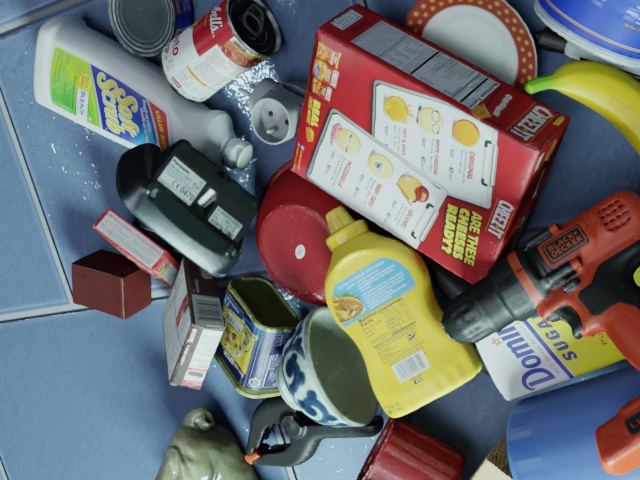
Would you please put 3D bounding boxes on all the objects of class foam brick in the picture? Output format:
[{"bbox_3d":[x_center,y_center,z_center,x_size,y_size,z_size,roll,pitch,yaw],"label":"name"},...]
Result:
[{"bbox_3d":[-0.235,0.049,1.207,0.078,0.051,0.053,15,114,28],"label":"foam brick"}]

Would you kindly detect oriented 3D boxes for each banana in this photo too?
[{"bbox_3d":[0.249,-0.077,0.837,0.198,0.037,0.069,43,94,-5],"label":"banana"}]

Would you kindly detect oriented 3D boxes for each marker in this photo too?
[{"bbox_3d":[0.228,-0.146,0.850,0.121,0.020,0.020,24,119,24],"label":"marker"}]

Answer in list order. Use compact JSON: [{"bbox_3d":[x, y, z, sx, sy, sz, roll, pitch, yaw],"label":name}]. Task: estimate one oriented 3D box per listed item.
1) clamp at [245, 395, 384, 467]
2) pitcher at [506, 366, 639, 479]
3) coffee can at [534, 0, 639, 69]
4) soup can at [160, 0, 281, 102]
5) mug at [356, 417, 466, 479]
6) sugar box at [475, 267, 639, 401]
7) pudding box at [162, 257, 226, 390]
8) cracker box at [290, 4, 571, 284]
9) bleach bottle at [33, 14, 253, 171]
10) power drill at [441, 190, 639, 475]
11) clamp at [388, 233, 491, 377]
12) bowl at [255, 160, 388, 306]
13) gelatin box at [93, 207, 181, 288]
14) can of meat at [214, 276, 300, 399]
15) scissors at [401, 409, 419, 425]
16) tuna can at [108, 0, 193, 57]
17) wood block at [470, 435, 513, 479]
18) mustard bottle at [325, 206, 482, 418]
[{"bbox_3d":[-0.013,0.195,1.126,0.120,0.039,0.172,47,124,16],"label":"clamp"},{"bbox_3d":[0.282,0.163,0.848,0.243,0.144,0.149,-20,65,31],"label":"pitcher"},{"bbox_3d":[0.232,-0.210,0.770,0.103,0.102,0.140,36,123,17],"label":"coffee can"},{"bbox_3d":[-0.096,-0.182,1.017,0.102,0.068,0.068,-27,92,37],"label":"soup can"},{"bbox_3d":[0.083,0.229,1.015,0.081,0.117,0.093,28,126,4],"label":"mug"},{"bbox_3d":[0.215,0.061,0.884,0.176,0.048,0.093,-25,102,17],"label":"sugar box"},{"bbox_3d":[-0.135,0.086,1.126,0.039,0.113,0.090,10,124,-19],"label":"pudding box"},{"bbox_3d":[0.087,-0.081,0.916,0.214,0.072,0.164,32,139,18],"label":"cracker box"},{"bbox_3d":[-0.177,-0.140,1.091,0.251,0.068,0.103,26,122,20],"label":"bleach bottle"},{"bbox_3d":[0.200,0.076,0.799,0.185,0.057,0.188,-35,59,15],"label":"power drill"},{"bbox_3d":[0.145,0.091,0.976,0.210,0.036,0.164,16,106,23],"label":"clamp"},{"bbox_3d":[-0.007,0.001,1.037,0.162,0.055,0.162,13,115,29],"label":"bowl"},{"bbox_3d":[-0.195,0.010,1.152,0.089,0.073,0.030,34,80,18],"label":"gelatin box"},{"bbox_3d":[-0.067,0.098,1.095,0.102,0.057,0.084,48,130,47],"label":"can of meat"},{"bbox_3d":[0.103,0.166,1.053,0.096,0.016,0.202,-7,104,35],"label":"scissors"},{"bbox_3d":[-0.169,-0.229,1.068,0.086,0.033,0.086,12,114,29],"label":"tuna can"},{"bbox_3d":[0.163,0.281,1.012,0.091,0.090,0.206,37,124,16],"label":"wood block"},{"bbox_3d":[0.059,0.056,0.960,0.096,0.058,0.191,-32,84,22],"label":"mustard bottle"}]
